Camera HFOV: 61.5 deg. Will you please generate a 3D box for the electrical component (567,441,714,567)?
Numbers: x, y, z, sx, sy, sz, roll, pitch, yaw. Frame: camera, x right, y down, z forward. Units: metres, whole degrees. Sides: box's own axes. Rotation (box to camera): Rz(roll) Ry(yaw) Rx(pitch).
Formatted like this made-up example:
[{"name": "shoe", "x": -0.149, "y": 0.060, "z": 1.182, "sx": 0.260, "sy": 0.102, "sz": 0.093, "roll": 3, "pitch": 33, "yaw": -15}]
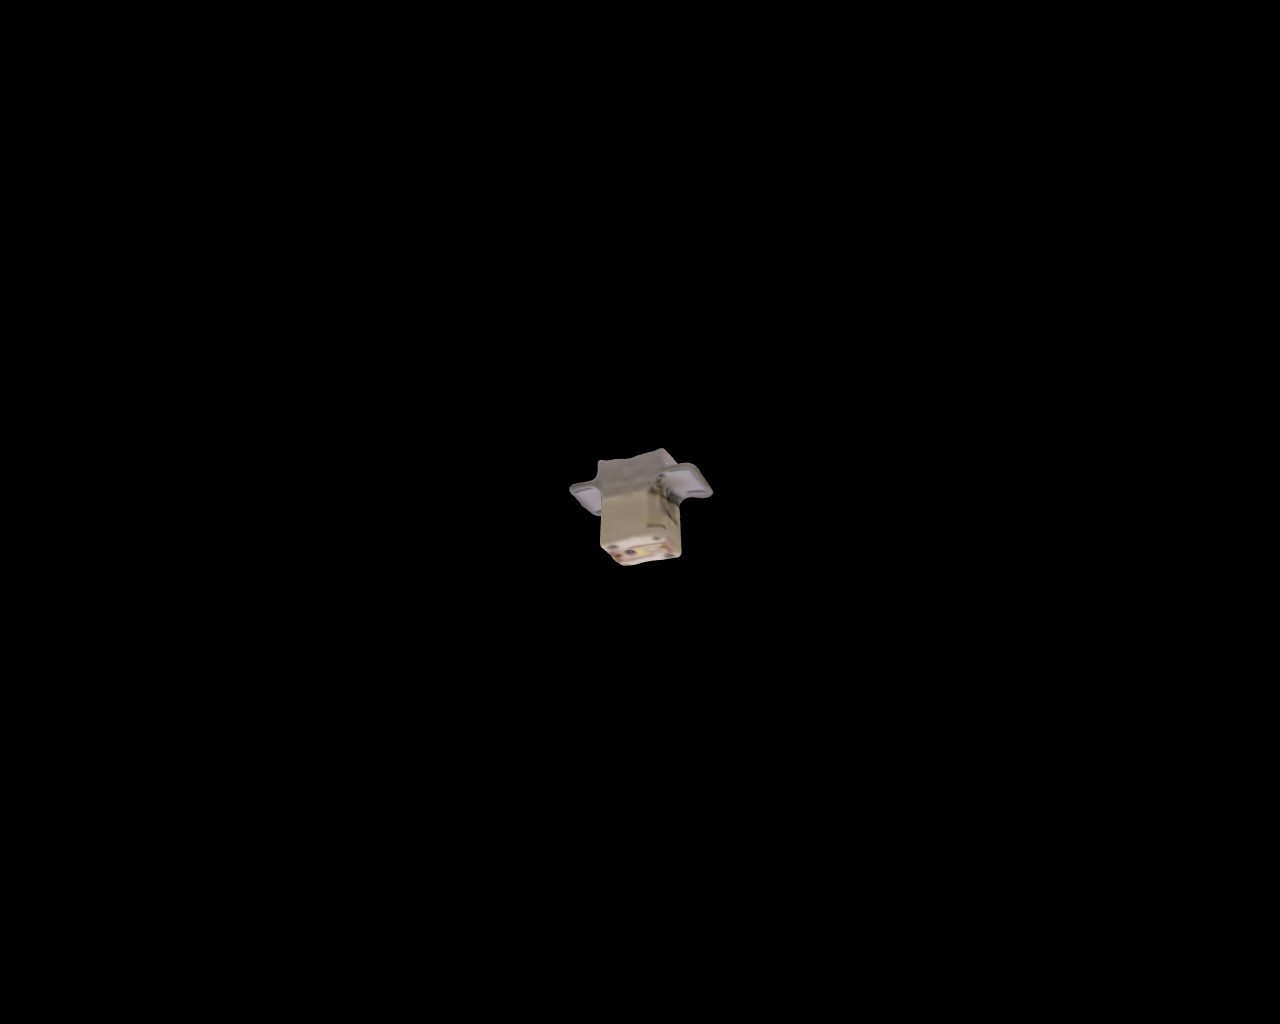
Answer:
[{"name": "electrical component", "x": 0.001, "y": -0.003, "z": 0.650, "sx": 0.081, "sy": 0.064, "sz": 0.042, "roll": -10, "pitch": -28, "yaw": 20}]
